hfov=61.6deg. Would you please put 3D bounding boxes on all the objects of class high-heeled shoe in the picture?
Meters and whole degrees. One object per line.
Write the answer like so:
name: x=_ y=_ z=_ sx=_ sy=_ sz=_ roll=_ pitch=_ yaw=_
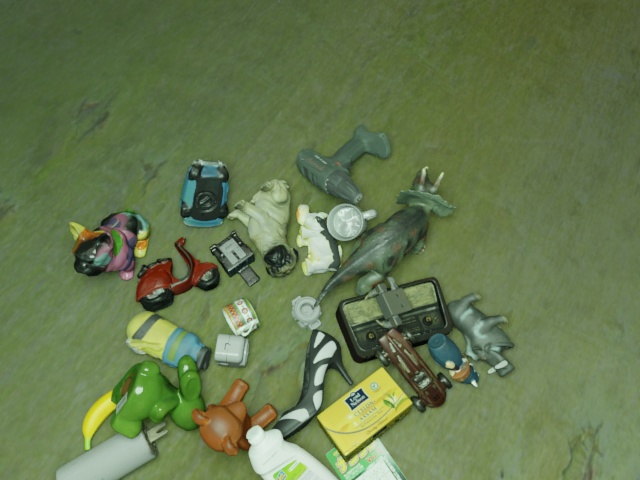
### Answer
high-heeled shoe: x=-0.045 y=0.290 z=1.084 sx=0.249 sy=0.086 sz=0.145 roll=-32 pitch=69 yaw=-27

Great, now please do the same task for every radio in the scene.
radio: x=0.160 y=0.173 z=1.158 sx=0.230 sy=0.073 sz=0.131 roll=-14 pitch=70 yaw=-9

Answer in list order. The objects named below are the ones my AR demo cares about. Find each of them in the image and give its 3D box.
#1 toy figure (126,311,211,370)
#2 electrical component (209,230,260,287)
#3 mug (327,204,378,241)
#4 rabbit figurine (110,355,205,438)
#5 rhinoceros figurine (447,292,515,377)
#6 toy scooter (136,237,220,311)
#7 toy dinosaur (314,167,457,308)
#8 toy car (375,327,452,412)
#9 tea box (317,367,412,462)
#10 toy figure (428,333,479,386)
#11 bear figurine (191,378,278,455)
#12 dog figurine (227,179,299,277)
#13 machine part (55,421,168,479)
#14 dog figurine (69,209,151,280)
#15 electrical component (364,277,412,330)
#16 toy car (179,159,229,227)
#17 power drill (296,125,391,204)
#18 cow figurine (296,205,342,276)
toy figure: x=-0.311 y=0.209 z=1.107 sx=0.180 sy=0.082 sz=0.089 roll=16 pitch=57 yaw=7
electrical component: x=-0.184 y=0.047 z=1.198 sx=0.075 sy=0.047 sz=0.119 roll=-33 pitch=73 yaw=-15
mug: x=0.078 y=-0.046 z=1.213 sx=0.110 sy=0.107 sz=0.081 roll=-26 pitch=85 yaw=14
rabbit figurine: x=-0.291 y=0.298 z=1.032 sx=0.170 sy=0.121 sz=0.159 roll=32 pitch=92 yaw=-29
rhinoceros figurine: x=0.350 y=0.204 z=1.162 sx=0.112 sy=0.073 sz=0.190 roll=-35 pitch=74 yaw=-17
toy scooter: x=-0.319 y=0.067 z=1.165 sx=0.184 sy=0.075 sz=0.135 roll=-21 pitch=72 yaw=-15
toy dinosaur: x=0.152 y=-0.003 z=1.152 sx=0.131 sy=0.192 sz=0.405 roll=39 pitch=58 yaw=16
toy car: x=0.192 y=0.264 z=1.093 sx=0.089 sy=0.053 sz=0.202 roll=-37 pitch=107 yaw=-2
tea box: x=0.090 y=0.348 z=1.075 sx=0.170 sy=0.068 sz=0.098 roll=-34 pitch=60 yaw=-17
toy figure: x=0.281 y=0.254 z=1.124 sx=0.154 sy=0.058 sz=0.064 roll=48 pitch=54 yaw=-27
bear figurine: x=-0.161 y=0.330 z=1.007 sx=0.120 sy=0.195 sz=0.132 roll=37 pitch=69 yaw=13
dog figurine: x=-0.092 y=-0.028 z=1.220 sx=0.172 sy=0.121 sz=0.190 roll=-39 pitch=90 yaw=-15
machine part: x=-0.401 y=0.420 z=1.015 sx=0.243 sy=0.079 sz=0.079 roll=-28 pitch=73 yaw=-15
dog figurine: x=-0.435 y=-0.004 z=1.109 sx=0.108 sy=0.219 sz=0.191 roll=19 pitch=69 yaw=0
electrical component: x=0.142 y=0.133 z=1.114 sx=0.078 sy=0.045 sz=0.102 roll=-15 pitch=71 yaw=-41
toy car: x=-0.267 y=-0.115 z=1.220 sx=0.109 sy=0.161 sz=0.103 roll=-2 pitch=27 yaw=-25
power drill: x=0.071 y=-0.177 z=1.259 sx=0.207 sy=0.085 sz=0.232 roll=-42 pitch=47 yaw=-21
cow figurine: x=-0.002 y=-0.005 z=1.221 sx=0.098 sy=0.068 sz=0.167 roll=-6 pitch=72 yaw=-13
